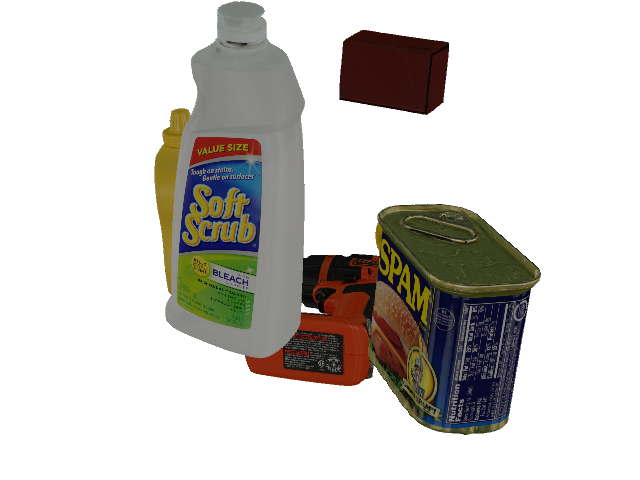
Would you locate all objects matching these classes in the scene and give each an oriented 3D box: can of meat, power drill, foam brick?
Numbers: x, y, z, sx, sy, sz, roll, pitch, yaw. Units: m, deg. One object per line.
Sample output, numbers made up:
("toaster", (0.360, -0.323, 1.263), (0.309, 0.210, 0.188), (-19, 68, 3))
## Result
("can of meat", (0.063, 0.038, 0.546), (0.057, 0.084, 0.102), (-3, 24, -17))
("power drill", (0.002, 0.058, 0.925), (0.185, 0.057, 0.187), (2, 19, 19))
("foam brick", (0.060, -0.139, 0.877), (0.078, 0.051, 0.052), (13, 24, 19))

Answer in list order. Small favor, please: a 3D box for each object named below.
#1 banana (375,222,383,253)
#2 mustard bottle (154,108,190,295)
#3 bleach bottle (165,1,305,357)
("banana", (0.104, 0.017, 1.190), (0.069, 0.037, 0.198), (2, 24, -32))
("mustard bottle", (-0.136, -0.044, 1.116), (0.058, 0.192, 0.096), (5, 26, 21))
("bleach bottle", (-0.060, -0.041, 0.730), (0.103, 0.251, 0.068), (19, 38, 23))
